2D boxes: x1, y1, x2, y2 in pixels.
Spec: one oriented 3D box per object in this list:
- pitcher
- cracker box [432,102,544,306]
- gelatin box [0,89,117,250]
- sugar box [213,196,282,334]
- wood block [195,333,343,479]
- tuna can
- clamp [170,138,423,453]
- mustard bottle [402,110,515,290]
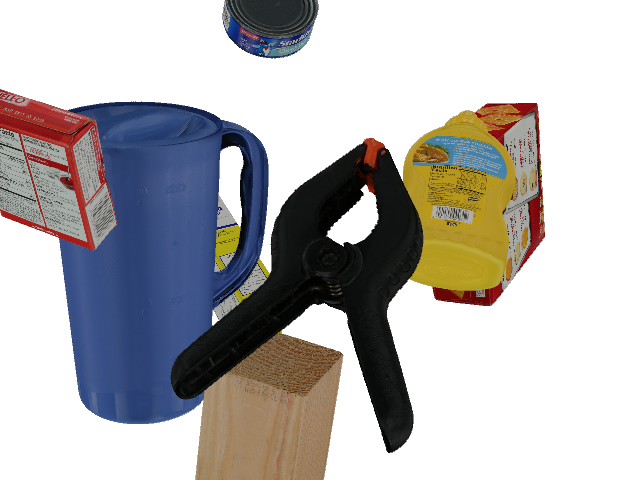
[{"bbox_3d":[-0.133,0.016,0.849,0.149,0.243,0.144,9,23,18],"label":"pitcher"},{"bbox_3d":[0.180,-0.046,1.150,0.072,0.164,0.213,3,21,27],"label":"cracker box"},{"bbox_3d":[-0.166,-0.043,0.647,0.073,0.089,0.030,18,48,19],"label":"gelatin box"},{"bbox_3d":[-0.089,0.037,1.072,0.048,0.093,0.176,-13,40,-17],"label":"sugar box"},{"bbox_3d":[-0.050,0.191,0.916,0.090,0.206,0.090,15,23,17],"label":"wood block"},{"bbox_3d":[-0.047,-0.210,0.981,0.086,0.086,0.034,0,-30,-13],"label":"tuna can"},{"bbox_3d":[0.014,0.025,0.538,0.120,0.171,0.039,22,-25,15],"label":"clamp"},{"bbox_3d":[0.116,-0.046,0.909,0.096,0.191,0.058,8,-43,8],"label":"mustard bottle"}]
